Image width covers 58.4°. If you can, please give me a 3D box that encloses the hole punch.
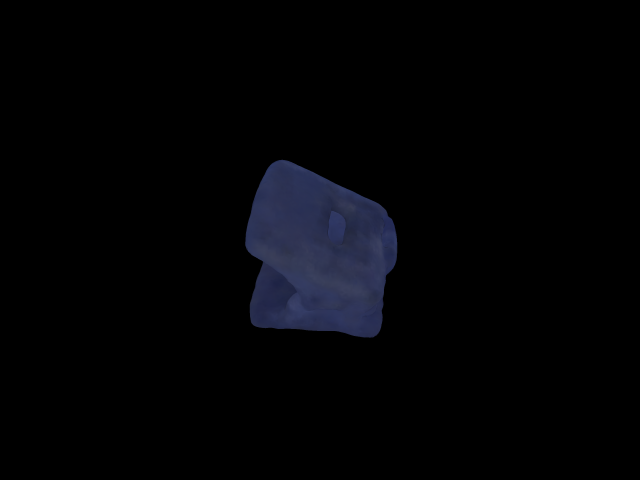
[{"bbox_3d":[0.004,0.001,0.400,0.101,0.091,0.108,4,39,5],"label":"hole punch"}]
